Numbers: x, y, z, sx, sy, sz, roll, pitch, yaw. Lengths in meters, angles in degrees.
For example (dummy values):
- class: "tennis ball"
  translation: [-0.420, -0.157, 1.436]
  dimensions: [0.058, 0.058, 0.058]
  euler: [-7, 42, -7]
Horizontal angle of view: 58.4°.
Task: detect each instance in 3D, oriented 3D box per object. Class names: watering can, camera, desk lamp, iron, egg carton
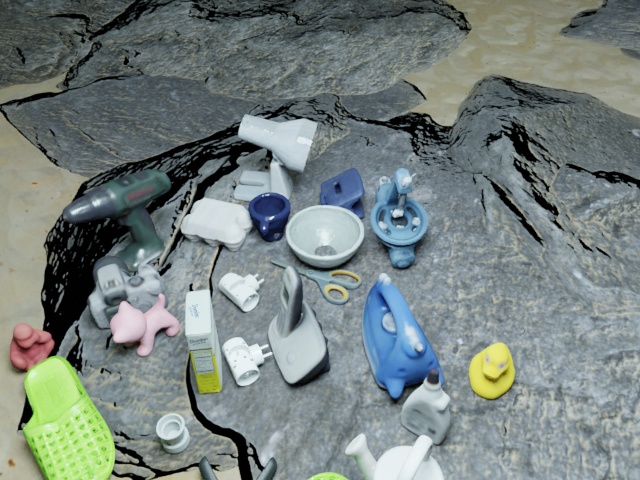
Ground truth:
- class: "watering can"
  translation: [0.114, 0.338, 0.795]
  dimensions: [0.172, 0.194, 0.101]
  euler: [9, 45, 11]
- class: "camera"
  translation: [-0.391, 0.082, 1.133]
  dimensions: [0.143, 0.101, 0.136]
  euler: [-20, 47, -18]
- class: "desk lamp"
  translation: [-0.105, -0.189, 1.324]
  dimensions: [0.203, 0.214, 0.118]
  euler: [6, 45, 7]
- class: "iron"
  translation: [0.134, 0.144, 1.030]
  dimensions: [0.119, 0.141, 0.257]
  euler: [-11, 45, -10]
- class: "egg carton"
  translation: [-0.227, -0.035, 1.272]
  dimensions: [0.150, 0.069, 0.107]
  euler: [11, 46, 13]

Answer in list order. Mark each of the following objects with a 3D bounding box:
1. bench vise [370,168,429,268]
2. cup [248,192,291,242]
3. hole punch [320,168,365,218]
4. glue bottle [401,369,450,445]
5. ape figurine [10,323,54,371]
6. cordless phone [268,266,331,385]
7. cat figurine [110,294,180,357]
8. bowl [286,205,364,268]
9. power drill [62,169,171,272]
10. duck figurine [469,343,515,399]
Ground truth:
- class: "bench vise"
  translation: [0.148, -0.077, 1.200]
  dimensions: [0.122, 0.220, 0.206]
  euler: [-20, 47, -18]
- class: "cup"
  translation: [-0.109, -0.034, 1.251]
  dimensions: [0.091, 0.095, 0.118]
  euler: [3, 45, 5]
- class: "hole punch"
  translation: [0.050, -0.103, 1.321]
  dimensions: [0.101, 0.091, 0.108]
  euler: [-8, 45, -6]
- class: "glue bottle"
  translation: [0.171, 0.253, 0.896]
  dimensions: [0.078, 0.173, 0.037]
  euler: [25, 50, 25]
- class: "ape figurine"
  translation: [-0.527, 0.187, 1.035]
  dimensions: [0.078, 0.092, 0.076]
  euler: [-30, 51, -26]
- class: "cordless phone"
  translation: [-0.039, 0.148, 0.999]
  dimensions: [0.094, 0.185, 0.147]
  euler: [-18, 47, -16]
- class: "cat figurine"
  translation: [-0.329, 0.150, 1.050]
  dimensions: [0.067, 0.118, 0.128]
  euler: [30, 52, 28]
- class: "bowl"
  translation: [0.011, 0.004, 1.224]
  dimensions: [0.167, 0.075, 0.167]
  euler: [0, 44, 1]
- class: "power drill"
  translation: [-0.398, -0.039, 1.180]
  dimensions: [0.075, 0.209, 0.230]
  euler: [27, 51, 26]
- class: "duck figurine"
  translation: [0.305, 0.213, 0.997]
  dimensions: [0.077, 0.086, 0.105]
  euler: [21, 49, 21]
